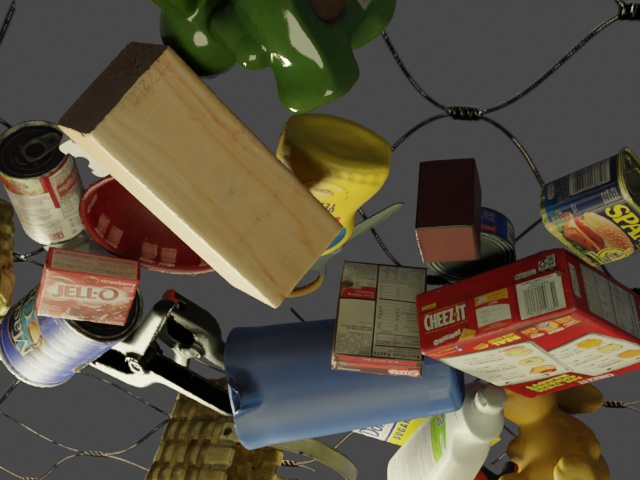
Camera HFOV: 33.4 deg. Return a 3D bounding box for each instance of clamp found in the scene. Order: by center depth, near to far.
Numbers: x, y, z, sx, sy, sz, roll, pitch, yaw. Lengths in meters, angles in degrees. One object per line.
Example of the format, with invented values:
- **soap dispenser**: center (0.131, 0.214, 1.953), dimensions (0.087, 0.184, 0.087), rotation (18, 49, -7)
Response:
- **clamp**: center (-0.189, 0.137, 1.199), dimensions (0.210, 0.036, 0.164), rotation (-9, 123, 44)
- **clamp**: center (-0.149, 0.119, 1.219), dimensions (0.120, 0.039, 0.171), rotation (-12, 132, 25)

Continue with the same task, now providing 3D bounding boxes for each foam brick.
- **foam brick**: center (0.114, -0.027, 0.942), dimensions (0.051, 0.078, 0.053), rotation (-3, 142, 15)

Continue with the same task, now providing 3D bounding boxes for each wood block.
- **wood block**: center (-0.092, -0.050, 0.836), dimensions (0.206, 0.090, 0.091), rotation (45, 168, -29)

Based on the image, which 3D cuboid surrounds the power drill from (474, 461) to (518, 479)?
- **power drill**: center (0.195, 0.342, 1.366), dimensions (0.187, 0.184, 0.057), rotation (24, 144, -8)

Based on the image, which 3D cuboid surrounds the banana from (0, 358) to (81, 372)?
- **banana**: center (-0.362, 0.109, 1.243), dimensions (0.070, 0.037, 0.197), rotation (-26, 138, 12)

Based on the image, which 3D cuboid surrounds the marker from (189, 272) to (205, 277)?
- **marker**: center (-0.090, 0.012, 1.076), dimensions (0.121, 0.020, 0.020), rotation (-23, 135, 35)

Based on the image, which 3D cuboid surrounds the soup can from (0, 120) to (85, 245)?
- **soup can**: center (-0.251, -0.051, 0.973), dimensions (0.068, 0.068, 0.102), rotation (3, 145, 5)

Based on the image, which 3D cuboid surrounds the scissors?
- **scissors**: center (-0.007, 0.001, 1.052), dimensions (0.096, 0.016, 0.202), rotation (19, 142, -18)

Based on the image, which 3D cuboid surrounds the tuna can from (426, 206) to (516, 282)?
- **tuna can**: center (0.143, 0.005, 1.018), dimensions (0.086, 0.033, 0.086), rotation (4, 144, 3)

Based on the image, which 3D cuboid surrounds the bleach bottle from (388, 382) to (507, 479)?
- **bleach bottle**: center (0.149, 0.240, 1.210), dimensions (0.068, 0.102, 0.251), rotation (4, 145, -17)

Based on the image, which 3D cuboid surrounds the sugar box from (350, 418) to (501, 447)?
- **sugar box**: center (0.124, 0.221, 1.311), dimensions (0.176, 0.048, 0.093), rotation (17, 143, -16)

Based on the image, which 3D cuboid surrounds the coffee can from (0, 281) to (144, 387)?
- **coffee can**: center (-0.268, 0.086, 1.136), dimensions (0.102, 0.102, 0.141), rotation (28, 139, -28)

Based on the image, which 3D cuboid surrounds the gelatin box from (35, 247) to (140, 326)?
- **gelatin box**: center (-0.223, 0.046, 1.025), dimensions (0.089, 0.030, 0.073), rotation (9, 137, -17)

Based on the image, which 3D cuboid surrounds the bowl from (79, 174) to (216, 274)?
- **bowl**: center (-0.138, -0.034, 0.989), dimensions (0.162, 0.055, 0.162), rotation (4, 144, 3)

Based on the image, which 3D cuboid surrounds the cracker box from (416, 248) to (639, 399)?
- **cracker box**: center (0.222, 0.087, 1.054), dimensions (0.164, 0.072, 0.213), rotation (-22, 150, 34)

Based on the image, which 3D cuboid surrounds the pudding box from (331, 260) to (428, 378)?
- **pudding box**: center (0.061, 0.078, 1.063), dimensions (0.090, 0.113, 0.039), rotation (6, 148, 2)

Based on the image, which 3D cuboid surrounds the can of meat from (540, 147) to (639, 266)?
- **can of meat**: center (0.255, -0.025, 0.940), dimensions (0.084, 0.057, 0.102), rotation (-23, 135, 38)

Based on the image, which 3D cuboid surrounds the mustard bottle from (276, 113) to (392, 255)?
- **mustard bottle**: center (-0.011, -0.033, 0.969), dimensions (0.096, 0.058, 0.192), rotation (14, 144, -12)

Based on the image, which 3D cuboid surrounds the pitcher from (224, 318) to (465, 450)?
- **pitcher**: center (0.029, 0.142, 1.147), dimensions (0.243, 0.149, 0.145), rotation (-9, 135, 12)
